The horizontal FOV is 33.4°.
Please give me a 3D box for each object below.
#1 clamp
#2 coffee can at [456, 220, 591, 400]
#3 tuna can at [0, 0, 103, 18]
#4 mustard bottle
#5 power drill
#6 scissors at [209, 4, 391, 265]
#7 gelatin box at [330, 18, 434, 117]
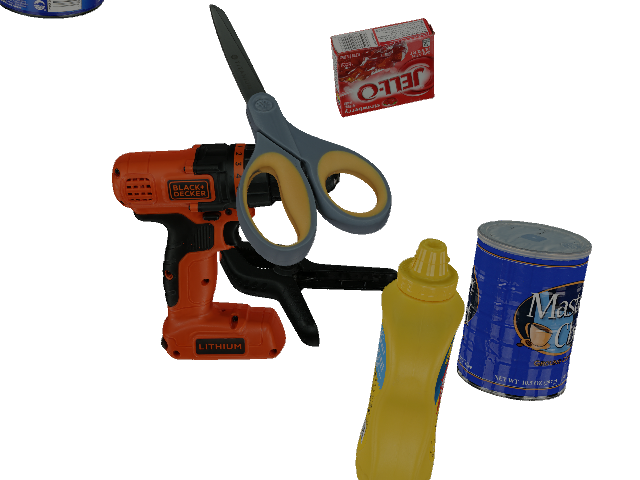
[{"bbox_3d":[-0.037,0.048,1.180,0.210,0.036,0.164,17,31,26],"label":"clamp"},{"bbox_3d":[0.186,0.062,0.984,0.103,0.140,0.103,6,16,-2],"label":"coffee can"},{"bbox_3d":[-0.203,-0.199,0.799,0.086,0.034,0.086,6,36,-4],"label":"tuna can"},{"bbox_3d":[0.065,0.086,0.755,0.058,0.192,0.096,10,28,6],"label":"mustard bottle"},{"bbox_3d":[-0.072,0.008,0.892,0.184,0.188,0.057,-1,25,6],"label":"power drill"},{"bbox_3d":[-0.014,-0.070,0.629,0.096,0.202,0.016,0,-37,-9],"label":"scissors"},{"bbox_3d":[0.056,-0.153,0.947,0.089,0.030,0.073,-12,-41,-4],"label":"gelatin box"}]
